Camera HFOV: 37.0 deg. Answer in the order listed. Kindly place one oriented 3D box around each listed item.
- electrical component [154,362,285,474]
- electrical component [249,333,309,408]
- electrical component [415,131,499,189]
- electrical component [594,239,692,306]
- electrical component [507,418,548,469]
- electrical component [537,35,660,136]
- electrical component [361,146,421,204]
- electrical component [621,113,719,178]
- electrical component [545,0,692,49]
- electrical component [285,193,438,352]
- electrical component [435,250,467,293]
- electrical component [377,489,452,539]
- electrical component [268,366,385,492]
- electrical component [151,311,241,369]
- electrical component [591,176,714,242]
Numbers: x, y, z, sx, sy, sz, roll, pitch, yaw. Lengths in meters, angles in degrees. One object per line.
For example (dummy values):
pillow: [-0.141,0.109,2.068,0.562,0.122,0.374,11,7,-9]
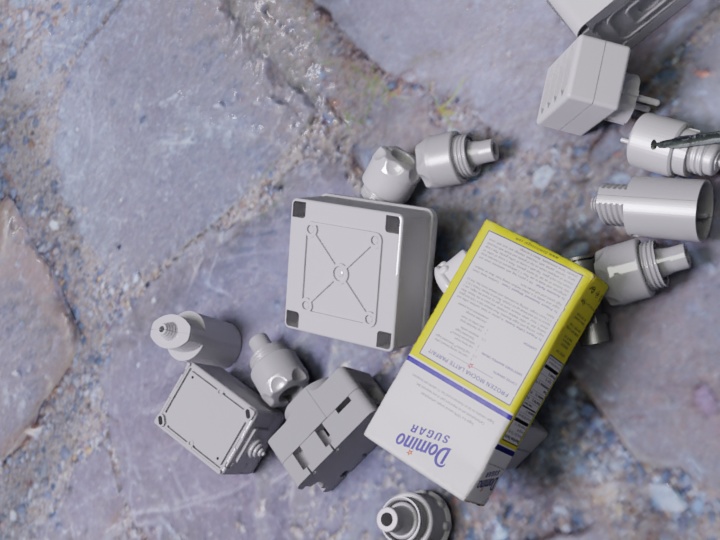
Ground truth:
electrical component: [-0.110,0.128,0.901,0.096,0.061,0.061,32,94,26]
electrical component: [-0.072,0.080,0.897,0.043,0.043,0.062,-44,57,14]
electrical component: [0.078,-0.089,0.851,0.062,0.043,0.043,-9,72,28]
electrical component: [0.198,-0.002,0.751,0.062,0.043,0.043,-17,68,25]
electrical component: [0.108,0.093,0.779,0.076,0.047,0.065,-48,57,12]
electrical component: [0.180,-0.129,0.786,0.076,0.083,0.047,14,83,-4]
electrical component: [0.021,-0.068,0.882,0.043,0.043,0.062,49,125,32]
electrical component: [0.226,-0.084,0.759,0.078,0.040,0.040,23,89,34]
electrical component: [0.198,-0.215,0.791,0.113,0.078,0.057,-38,63,17]
electrical component: [0.000,0.000,0.848,0.109,0.056,0.108,11,102,34]
electrical component: [0.091,0.001,0.818,0.062,0.048,0.048,-40,59,9]
electrical component: [0.035,0.184,0.790,0.048,0.062,0.048,-9,72,30]
electrical component: [-0.022,0.123,0.849,0.089,0.050,0.055,-47,58,13]
electrical component: [-0.144,0.058,0.925,0.043,0.081,0.043,-9,72,30]
electrical component: [0.203,-0.044,0.760,0.081,0.043,0.043,7,80,33]
